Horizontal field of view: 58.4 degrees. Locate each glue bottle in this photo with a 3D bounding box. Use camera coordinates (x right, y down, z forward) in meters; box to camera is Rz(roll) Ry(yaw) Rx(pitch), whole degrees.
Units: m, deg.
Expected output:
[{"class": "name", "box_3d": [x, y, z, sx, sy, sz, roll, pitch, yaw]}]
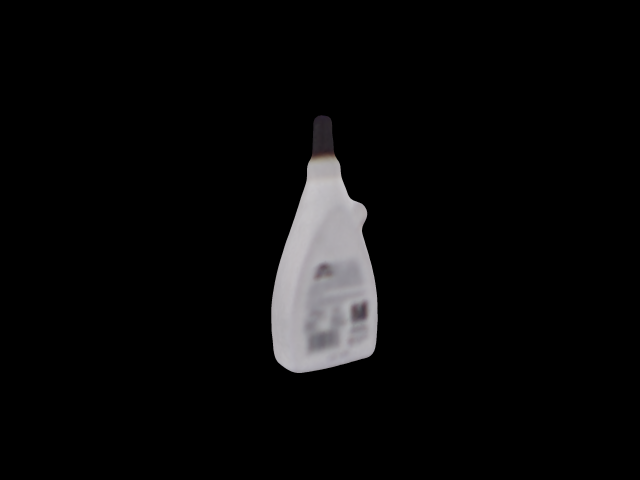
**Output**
[{"class": "glue bottle", "box_3d": [0.004, 0.001, 0.400, 0.078, 0.173, 0.037, -6, 11, -31]}]
